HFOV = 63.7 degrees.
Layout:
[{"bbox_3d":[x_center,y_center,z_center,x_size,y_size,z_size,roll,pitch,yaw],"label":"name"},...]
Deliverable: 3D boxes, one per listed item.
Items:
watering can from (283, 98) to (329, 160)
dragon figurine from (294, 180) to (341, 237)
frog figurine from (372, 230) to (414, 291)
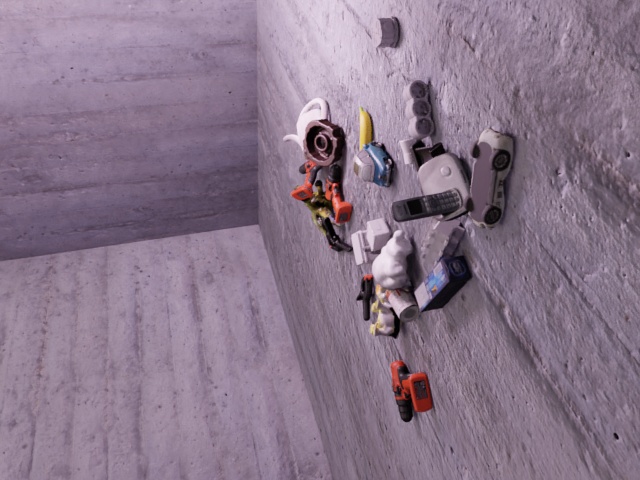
[{"bbox_3d":[-0.051,-0.429,2.121,0.342,0.104,0.228,-39,56,52],"label":"watering can"},{"bbox_3d":[0.007,-0.111,2.210,0.419,0.122,0.237,58,171,42],"label":"dragon figurine"},{"bbox_3d":[0.204,0.058,1.451,0.141,0.122,0.156,-86,-13,-52],"label":"frog figurine"}]
